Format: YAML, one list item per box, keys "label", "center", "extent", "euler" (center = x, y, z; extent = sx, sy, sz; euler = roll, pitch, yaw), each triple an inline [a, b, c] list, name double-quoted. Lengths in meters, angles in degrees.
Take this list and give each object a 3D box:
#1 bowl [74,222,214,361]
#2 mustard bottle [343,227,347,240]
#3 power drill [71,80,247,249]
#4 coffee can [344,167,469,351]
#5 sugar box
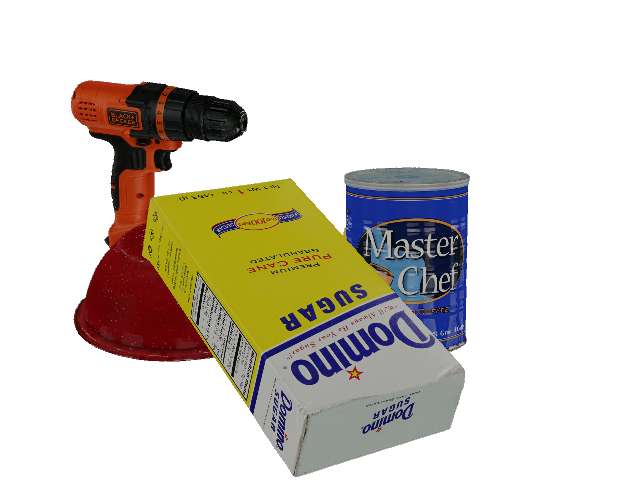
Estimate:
- label: "bowl"
  center: [-0.093, 0.023, 0.744]
  extent: [0.162, 0.055, 0.162]
  euler: [-2, 22, 0]
- label: "mustard bottle"
  center: [0.036, 0.075, 1.149]
  extent: [0.096, 0.192, 0.058]
  euler: [0, 24, 3]
- label: "power drill"
  center: [-0.155, -0.067, 1.072]
  extent: [0.185, 0.188, 0.057]
  euler: [11, 30, 20]
- label: "coffee can"
  center: [0.071, 0.015, 0.886]
  extent: [0.103, 0.140, 0.103]
  euler: [-1, 10, 0]
- label: "sugar box"
  center: [-0.014, 0.035, 0.546]
  extent: [0.093, 0.048, 0.176]
  euler: [-11, 38, -31]
